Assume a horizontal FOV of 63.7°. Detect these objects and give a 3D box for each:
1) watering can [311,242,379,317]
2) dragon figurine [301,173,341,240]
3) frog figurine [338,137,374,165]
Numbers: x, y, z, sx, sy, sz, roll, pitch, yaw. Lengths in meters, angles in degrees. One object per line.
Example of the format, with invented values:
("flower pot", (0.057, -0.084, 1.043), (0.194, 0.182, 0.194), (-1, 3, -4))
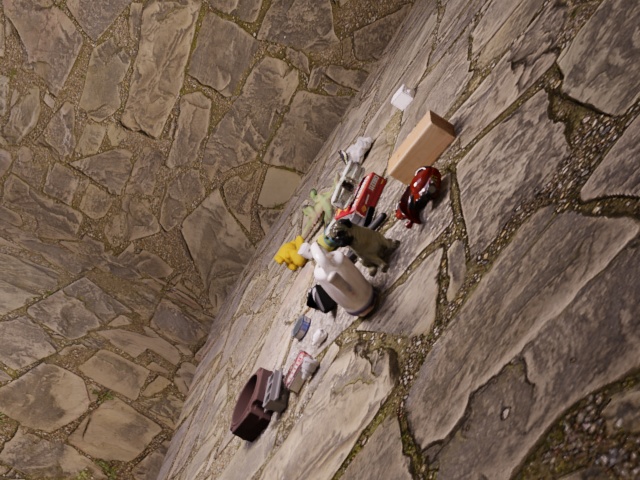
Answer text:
("watering can", (0.059, 0.111, 1.328), (0.104, 0.222, 0.351), (-41, 14, 4))
("dragon figurine", (0.007, -0.118, 2.339), (0.406, 0.122, 0.246), (-67, 19, 12))
("frog figurine", (0.177, -0.399, 2.337), (0.160, 0.123, 0.137), (-25, 0, -6))
